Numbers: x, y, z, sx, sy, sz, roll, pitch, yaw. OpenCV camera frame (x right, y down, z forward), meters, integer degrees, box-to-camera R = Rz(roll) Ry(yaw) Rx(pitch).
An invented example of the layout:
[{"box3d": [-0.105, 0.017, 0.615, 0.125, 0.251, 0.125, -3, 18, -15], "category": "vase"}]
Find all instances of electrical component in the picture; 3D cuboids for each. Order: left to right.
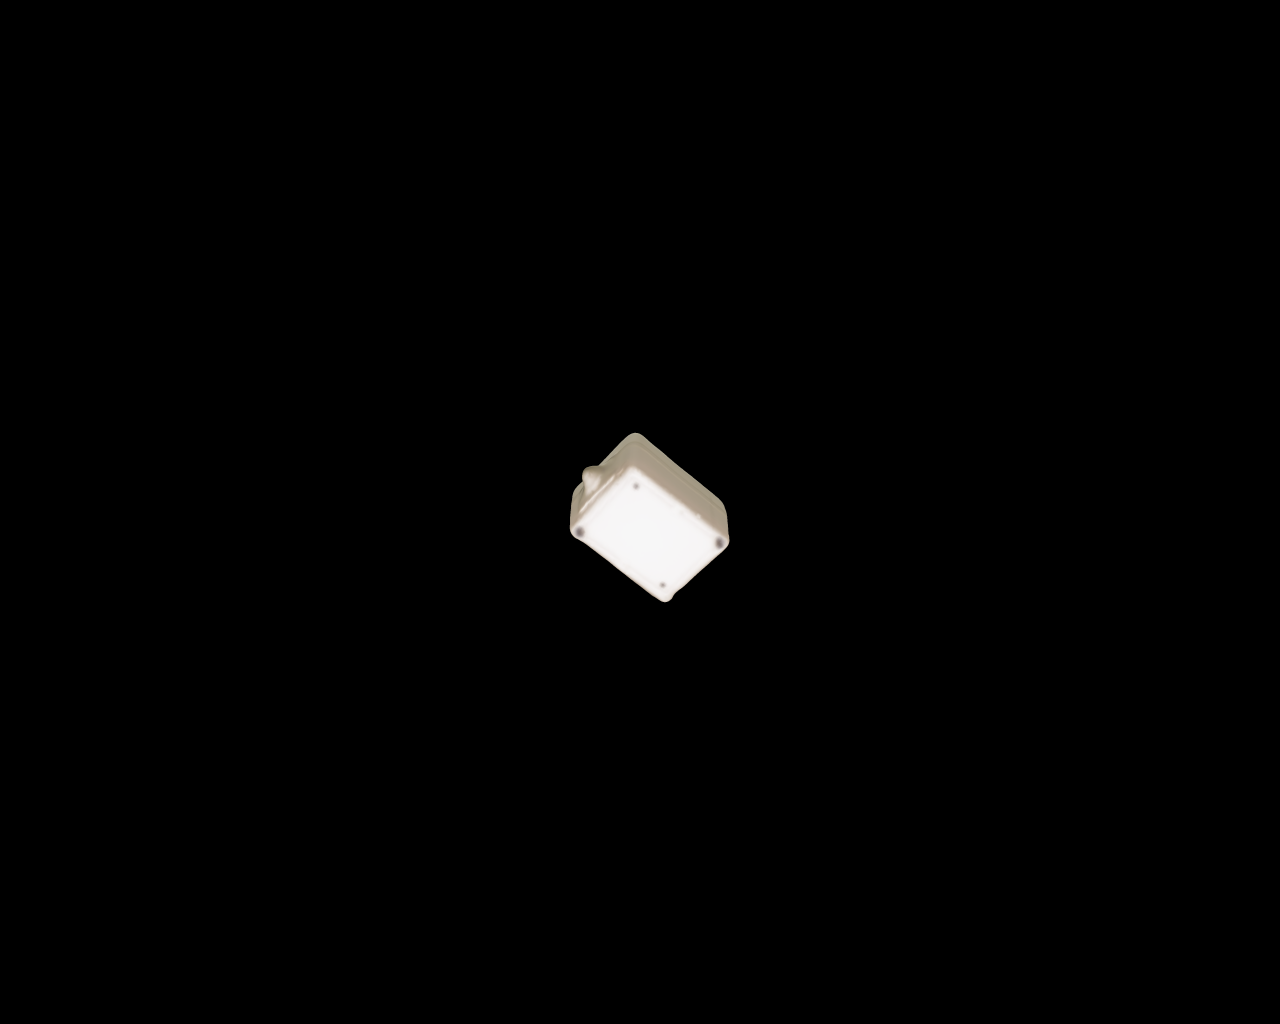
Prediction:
[{"box3d": [0.001, -0.003, 0.650, 0.096, 0.061, 0.061, 38, 22, -18], "category": "electrical component"}]
